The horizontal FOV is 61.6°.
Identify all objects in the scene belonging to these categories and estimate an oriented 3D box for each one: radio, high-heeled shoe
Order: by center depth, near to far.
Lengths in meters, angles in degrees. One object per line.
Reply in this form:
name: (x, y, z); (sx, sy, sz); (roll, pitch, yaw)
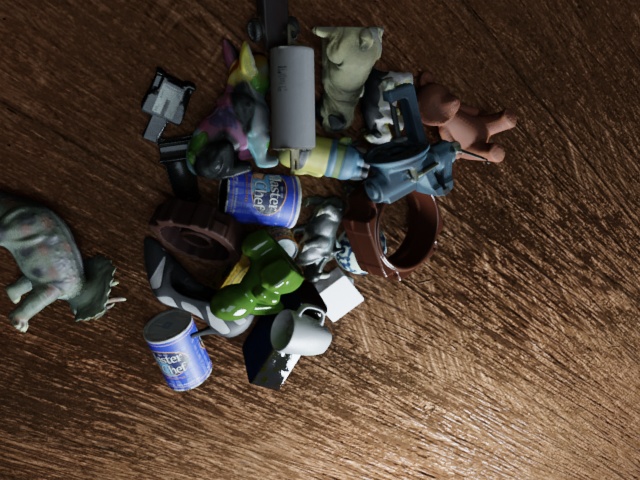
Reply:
high-heeled shoe: (-0.235, 0.084, 1.041); (0.145, 0.086, 0.248); (-25, 98, 14)
radio: (-0.082, 0.196, 1.164); (0.073, 0.131, 0.229); (24, 107, -27)

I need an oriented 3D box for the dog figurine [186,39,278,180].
dog figurine: (-0.154, -0.230, 0.931); (0.191, 0.109, 0.219); (-19, 118, -30)

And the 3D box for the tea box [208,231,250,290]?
tea box: (-0.156, 0.078, 1.117); (0.098, 0.068, 0.169); (27, 105, -27)

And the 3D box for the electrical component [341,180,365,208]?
electrical component: (0.091, -0.090, 1.121); (0.078, 0.045, 0.102); (-40, 128, 6)

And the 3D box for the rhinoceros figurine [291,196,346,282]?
rhinoceros figurine: (-0.002, -0.003, 1.126); (0.112, 0.073, 0.190); (5, 111, -35)

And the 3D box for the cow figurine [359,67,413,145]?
cow figurine: (0.114, -0.244, 1.037); (0.098, 0.068, 0.167); (4, 112, -14)

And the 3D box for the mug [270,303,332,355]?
mug: (-0.027, 0.176, 1.055); (0.107, 0.081, 0.109); (22, 100, -35)

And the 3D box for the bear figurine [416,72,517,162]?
bear figurine: (0.274, -0.244, 1.060); (0.195, 0.132, 0.120); (36, 71, -33)

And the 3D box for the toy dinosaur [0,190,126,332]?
toy dinosaur: (-0.502, 0.013, 0.951); (0.192, 0.131, 0.404); (-30, 118, -16)

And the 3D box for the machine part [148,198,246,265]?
machine part: (-0.223, -0.014, 0.996); (0.179, 0.179, 0.056); (30, 63, -28)

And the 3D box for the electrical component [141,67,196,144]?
electrical component: (-0.270, -0.229, 0.933); (0.075, 0.048, 0.119); (18, 110, -25)

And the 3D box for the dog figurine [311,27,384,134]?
dog figurine: (0.049, -0.275, 0.946); (0.121, 0.172, 0.190); (-2, 110, -5)

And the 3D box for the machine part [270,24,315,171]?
machine part: (-0.047, -0.239, 0.917); (0.079, 0.079, 0.243); (-3, 101, -16)

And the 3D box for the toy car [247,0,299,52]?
toy car: (-0.083, -0.420, 0.892); (0.089, 0.053, 0.201); (-20, 124, -31)

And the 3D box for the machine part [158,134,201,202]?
machine part: (-0.254, -0.127, 0.998); (0.084, 0.039, 0.138); (-12, 118, -18)

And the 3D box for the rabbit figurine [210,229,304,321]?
rabbit figurine: (-0.124, 0.082, 0.991); (0.170, 0.121, 0.159); (-37, 158, 2)

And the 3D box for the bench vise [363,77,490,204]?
bench vise: (0.166, -0.180, 0.968); (0.224, 0.129, 0.240); (-23, 116, -13)

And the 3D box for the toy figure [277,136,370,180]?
toy figure: (0.009, -0.161, 1.016); (0.180, 0.089, 0.082); (14, 77, 0)

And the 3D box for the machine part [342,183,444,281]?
machine part: (0.155, -0.034, 1.102); (0.201, 0.087, 0.200); (-35, 119, -27)
